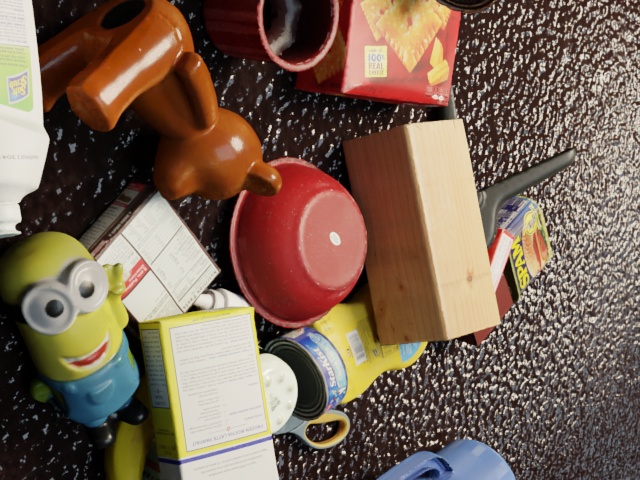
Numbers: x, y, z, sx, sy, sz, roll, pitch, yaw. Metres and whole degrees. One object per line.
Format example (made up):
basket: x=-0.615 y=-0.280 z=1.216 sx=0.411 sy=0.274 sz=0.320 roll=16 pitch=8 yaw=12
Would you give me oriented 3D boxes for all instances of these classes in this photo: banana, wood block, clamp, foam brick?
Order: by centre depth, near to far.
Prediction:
banana: x=-0.131 y=0.142 z=0.915 sx=0.197 sy=0.069 sz=0.037 roll=-62 pitch=172 yaw=-23
wood block: x=0.100 y=-0.008 z=1.051 sx=0.090 sy=0.090 sz=0.206 roll=-10 pitch=90 yaw=-44
clamp: x=0.151 y=-0.055 z=1.143 sx=0.164 sy=0.036 sz=0.210 roll=35 pitch=92 yaw=-1
foam brick: x=0.176 y=0.074 z=1.223 sx=0.078 sy=0.053 sz=0.051 roll=-46 pitch=129 yaw=-29

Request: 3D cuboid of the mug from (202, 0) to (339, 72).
mug: x=-0.049 y=-0.200 z=0.891 sx=0.093 sy=0.082 sz=0.117 roll=-49 pitch=131 yaw=-25

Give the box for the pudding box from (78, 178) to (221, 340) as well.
pudding box: x=-0.144 y=0.020 z=0.886 sx=0.090 sy=0.039 sz=0.113 roll=-52 pitch=135 yaw=-23

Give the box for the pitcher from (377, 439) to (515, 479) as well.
pitcher: x=0.113 y=0.310 z=1.171 sx=0.242 sy=0.149 sz=0.145 roll=-28 pitch=79 yaw=-42

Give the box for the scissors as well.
scissors: x=-0.034 y=0.164 z=1.057 sx=0.201 sy=0.016 sz=0.096 roll=19 pitch=86 yaw=-47

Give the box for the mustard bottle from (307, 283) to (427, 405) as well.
mustard bottle: x=0.061 y=0.092 z=1.101 sx=0.191 sy=0.058 sz=0.096 roll=-23 pitch=94 yaw=-41

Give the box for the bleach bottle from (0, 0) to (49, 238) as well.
bleach bottle: x=-0.230 y=-0.125 z=0.679 sx=0.102 sy=0.068 sz=0.251 roll=-6 pitch=87 yaw=-46

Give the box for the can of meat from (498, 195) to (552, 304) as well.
can of meat: x=0.225 y=0.009 z=1.255 sx=0.083 sy=0.058 sz=0.102 roll=-43 pitch=129 yaw=-33

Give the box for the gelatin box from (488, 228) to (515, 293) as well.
gelatin box: x=0.166 y=0.025 z=1.184 sx=0.030 sy=0.073 sz=0.089 roll=28 pitch=79 yaw=-46

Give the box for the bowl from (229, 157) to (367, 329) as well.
bowl: x=-0.006 y=0.001 z=0.986 sx=0.161 sy=0.055 sz=0.162 roll=4 pitch=85 yaw=-46

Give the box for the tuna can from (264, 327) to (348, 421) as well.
tuna can: x=-0.014 y=0.127 z=1.016 sx=0.033 sy=0.086 sz=0.086 roll=-27 pitch=119 yaw=-41

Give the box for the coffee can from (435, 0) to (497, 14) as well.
coffee can: x=0.158 y=-0.286 z=0.964 sx=0.140 sy=0.103 sz=0.102 roll=-47 pitch=130 yaw=-28

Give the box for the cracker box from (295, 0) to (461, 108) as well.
cracker box: x=0.066 y=-0.238 z=1.008 sx=0.163 sy=0.072 sz=0.214 roll=0 pitch=100 yaw=-47

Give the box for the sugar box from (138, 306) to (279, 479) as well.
sugar box: x=-0.089 y=0.147 z=0.878 sx=0.093 sy=0.048 sz=0.176 roll=-7 pitch=91 yaw=-36
